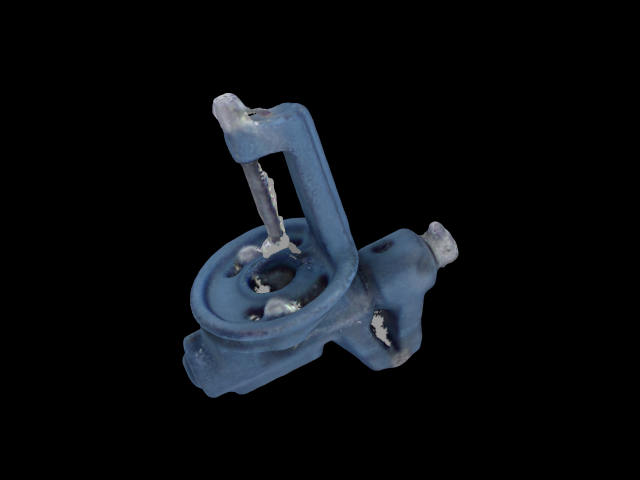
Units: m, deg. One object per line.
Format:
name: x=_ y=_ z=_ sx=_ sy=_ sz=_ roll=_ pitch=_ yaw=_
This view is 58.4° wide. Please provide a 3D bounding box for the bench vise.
bench vise: x=-0.004 y=-0.003 z=0.408 sx=0.208 sy=0.220 sz=0.121 roll=-22 pitch=36 yaw=-33
